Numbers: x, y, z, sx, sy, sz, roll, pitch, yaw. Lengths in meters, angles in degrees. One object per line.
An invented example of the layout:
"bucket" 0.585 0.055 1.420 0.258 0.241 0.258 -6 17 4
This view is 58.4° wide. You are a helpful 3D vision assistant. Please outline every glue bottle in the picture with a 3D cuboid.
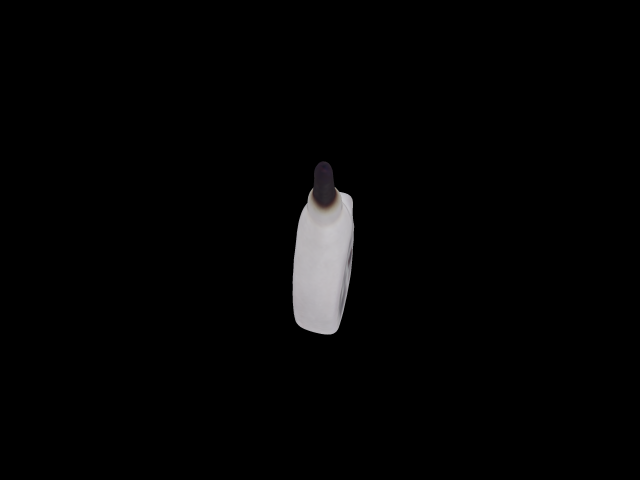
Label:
"glue bottle" 0.004 0.001 0.400 0.037 0.173 0.078 11 60 7
